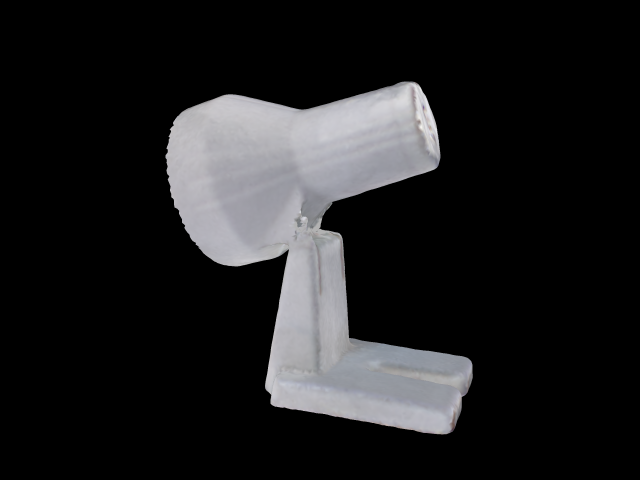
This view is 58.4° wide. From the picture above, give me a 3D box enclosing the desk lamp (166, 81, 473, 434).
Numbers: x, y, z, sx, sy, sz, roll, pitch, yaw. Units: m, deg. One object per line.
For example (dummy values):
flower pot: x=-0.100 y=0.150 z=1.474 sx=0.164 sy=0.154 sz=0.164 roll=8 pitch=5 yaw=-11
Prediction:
desk lamp: x=0.004 y=0.001 z=0.400 sx=0.202 sy=0.213 sz=0.118 roll=4 pitch=11 yaw=20
